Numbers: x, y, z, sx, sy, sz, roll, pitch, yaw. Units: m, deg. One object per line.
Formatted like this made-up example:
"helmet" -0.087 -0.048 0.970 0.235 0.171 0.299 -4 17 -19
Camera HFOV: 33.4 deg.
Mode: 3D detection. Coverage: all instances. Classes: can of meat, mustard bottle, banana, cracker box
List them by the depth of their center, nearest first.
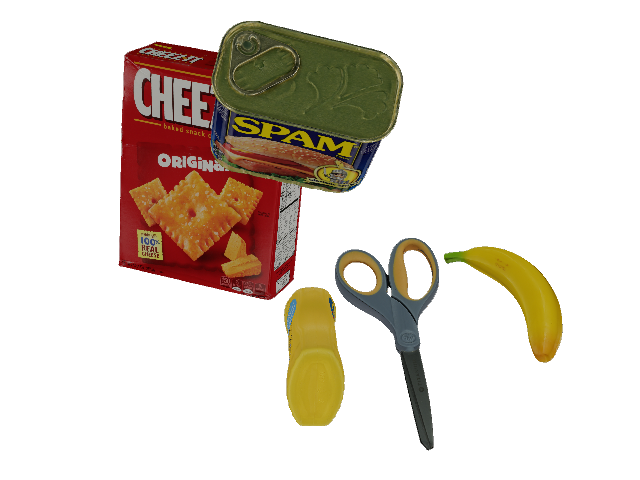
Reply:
"can of meat" -0.012 -0.072 0.611 0.102 0.057 0.084 13 -21 -4
"cracker box" -0.103 -0.064 1.002 0.164 0.214 0.072 13 24 17
"banana" 0.205 0.056 1.108 0.069 0.037 0.198 -33 37 -5
"mustard bottle" -0.009 0.105 1.133 0.058 0.096 0.191 -1 27 -3

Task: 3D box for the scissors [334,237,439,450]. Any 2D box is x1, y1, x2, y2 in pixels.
"scissors" 0.051 0.073 0.848 0.096 0.201 0.016 8 -42 5
